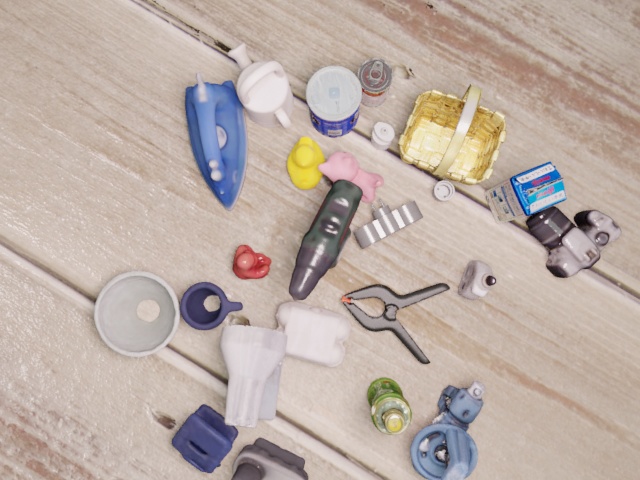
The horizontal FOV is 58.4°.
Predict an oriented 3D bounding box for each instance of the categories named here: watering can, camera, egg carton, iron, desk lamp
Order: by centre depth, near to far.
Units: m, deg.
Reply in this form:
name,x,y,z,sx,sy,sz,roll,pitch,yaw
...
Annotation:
name,x,y,z,sx,sy,sz,roll,pitch,yaw
desk lamp,-0.123,0.249,1.050,0.118,0.213,0.203,6,87,2
watering can,-0.112,-0.290,1.085,0.173,0.194,0.101,33,89,3
camera,0.481,-0.016,1.105,0.143,0.101,0.137,-43,87,-1
iron,-0.203,-0.190,1.109,0.118,0.141,0.258,-10,87,1
egg carton,-0.018,0.184,1.123,0.150,0.069,0.107,13,88,2

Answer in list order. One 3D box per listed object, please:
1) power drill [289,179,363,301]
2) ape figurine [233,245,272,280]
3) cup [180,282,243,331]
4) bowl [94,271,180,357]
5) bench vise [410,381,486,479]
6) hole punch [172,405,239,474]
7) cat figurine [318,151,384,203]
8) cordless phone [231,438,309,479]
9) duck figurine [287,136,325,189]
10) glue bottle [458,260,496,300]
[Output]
name,x,y,z,sx,sy,sz,roll,pitch,yaw
power drill,0.010,0.004,1.061,0.075,0.208,0.230,24,88,3
ape figurine,-0.140,0.044,1.121,0.076,0.092,0.078,-27,87,0
cup,-0.203,0.126,1.117,0.117,0.095,0.092,-1,87,2
bowl,-0.349,0.143,1.130,0.167,0.075,0.167,0,87,1
bench vise,0.233,0.355,1.033,0.121,0.220,0.207,11,88,2
hole punch,-0.224,0.392,1.107,0.108,0.091,0.101,37,89,3
cat figurine,0.063,-0.129,1.112,0.127,0.118,0.067,26,88,3
cordless phone,-0.097,0.449,1.054,0.147,0.185,0.094,21,88,3
duck figurine,-0.029,-0.155,1.131,0.077,0.086,0.105,3,87,2
glue bottle,0.300,0.076,1.068,0.037,0.173,0.078,23,88,3
